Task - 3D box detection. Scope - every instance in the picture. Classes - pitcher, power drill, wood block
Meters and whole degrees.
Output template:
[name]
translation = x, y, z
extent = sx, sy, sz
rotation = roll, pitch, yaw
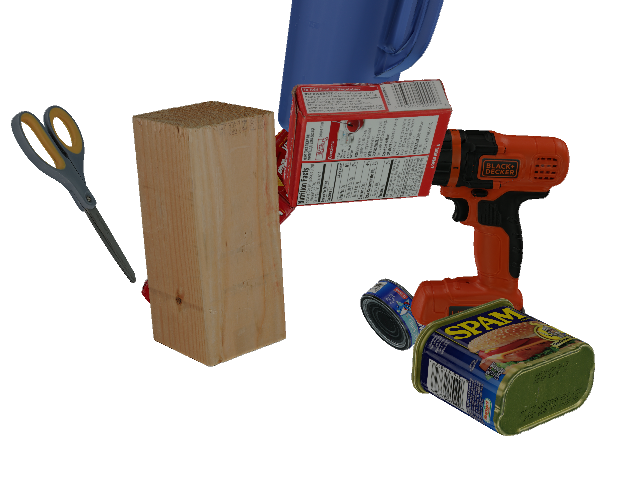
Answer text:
[pitcher]
translation = 0.038, -0.213, 1.021
extent = 0.145, 0.243, 0.149
rotation = 11, 18, 0
[power drill]
translation = 0.129, -0.012, 0.989
extent = 0.184, 0.188, 0.057
rotation = 2, 26, -2
[wood block]
translation = -0.095, -0.009, 0.929
extent = 0.090, 0.206, 0.091
rotation = -18, 24, -39

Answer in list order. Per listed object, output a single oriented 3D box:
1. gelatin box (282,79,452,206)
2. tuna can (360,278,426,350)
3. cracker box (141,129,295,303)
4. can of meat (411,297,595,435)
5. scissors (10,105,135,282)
[gelatin box]
translation = 0.025, -0.057, 0.621
extent = 0.089, 0.030, 0.073
rotation = -4, -39, -11
[tuna can]
translation = 0.088, 0.090, 1.284
extent = 0.033, 0.086, 0.086
rotation = -38, 17, -23
[cracker box]
translation = -0.100, -0.018, 1.229
extent = 0.214, 0.072, 0.164
rotation = -46, 7, 26
[can of meat]
translation = 0.130, 0.089, 0.750
extent = 0.101, 0.057, 0.084
rotation = -14, 27, -35
[scissors]
translation = -0.238, -0.057, 1.091
extent = 0.016, 0.201, 0.096
rotation = -24, 26, 27
